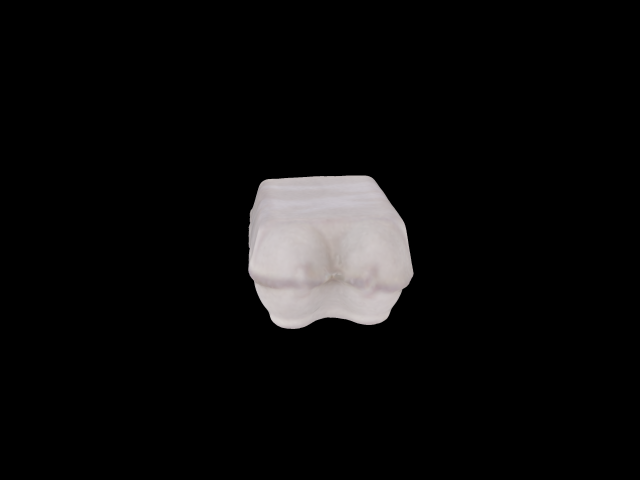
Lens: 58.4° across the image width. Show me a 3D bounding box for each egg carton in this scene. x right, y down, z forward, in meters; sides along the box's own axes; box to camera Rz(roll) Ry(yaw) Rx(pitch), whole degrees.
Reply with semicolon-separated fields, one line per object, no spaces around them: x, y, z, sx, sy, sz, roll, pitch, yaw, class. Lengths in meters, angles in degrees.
0.004;0.001;0.400;0.107;0.069;0.150;-3;22;-7;egg carton
